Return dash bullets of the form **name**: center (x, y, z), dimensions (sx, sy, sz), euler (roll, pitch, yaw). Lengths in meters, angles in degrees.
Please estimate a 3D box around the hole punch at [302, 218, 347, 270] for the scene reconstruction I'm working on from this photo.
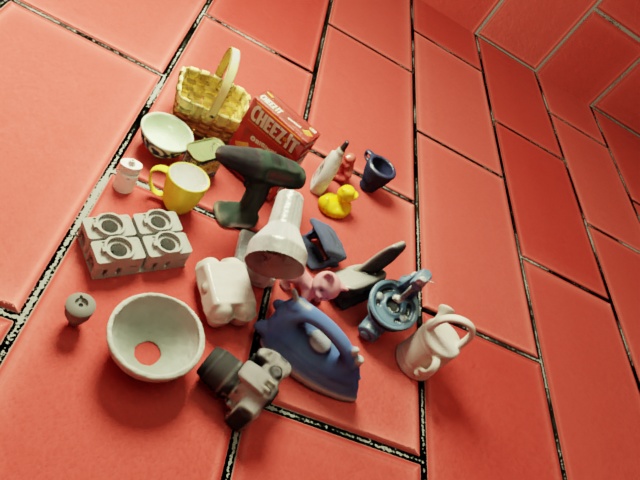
- **hole punch**: center (0.012, 0.005, 1.350), dimensions (0.101, 0.091, 0.108), euler (-5, 57, -39)

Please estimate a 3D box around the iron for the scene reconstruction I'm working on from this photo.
- **iron**: center (0.004, 0.205, 1.124), dimensions (0.258, 0.141, 0.119), euler (39, 41, 0)

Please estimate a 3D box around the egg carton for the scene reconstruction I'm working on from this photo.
- **egg carton**: center (-0.189, 0.101, 1.132), dimensions (0.107, 0.069, 0.150), euler (1, 53, -35)

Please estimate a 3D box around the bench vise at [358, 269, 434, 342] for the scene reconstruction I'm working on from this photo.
- **bench vise**: center (0.181, 0.110, 1.280), dimensions (0.121, 0.219, 0.207), euler (31, 41, -8)

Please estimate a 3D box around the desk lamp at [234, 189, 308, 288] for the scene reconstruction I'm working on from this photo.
- **desk lamp**: center (-0.101, 0.009, 1.170), dimensions (0.118, 0.213, 0.203), euler (21, 44, -19)

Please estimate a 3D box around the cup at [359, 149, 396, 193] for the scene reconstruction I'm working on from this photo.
- **cup**: center (0.146, -0.189, 1.620), dimensions (0.092, 0.094, 0.117), euler (-17, 65, -44)

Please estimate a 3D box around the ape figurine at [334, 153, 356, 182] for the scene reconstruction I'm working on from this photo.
- **ape figurine**: center (0.065, -0.206, 1.577), dimensions (0.076, 0.092, 0.077), euler (-14, 62, -43)

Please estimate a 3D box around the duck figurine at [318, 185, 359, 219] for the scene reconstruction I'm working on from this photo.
- **duck figurine**: center (0.053, -0.108, 1.485), dimensions (0.105, 0.086, 0.077), euler (-2, 55, -37)

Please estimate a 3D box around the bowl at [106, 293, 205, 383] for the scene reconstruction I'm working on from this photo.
- **bowl**: center (-0.288, 0.179, 0.985), dimensions (0.168, 0.074, 0.167), euler (20, 44, -21)

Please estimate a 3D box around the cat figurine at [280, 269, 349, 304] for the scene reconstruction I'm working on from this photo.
- **cat figurine**: center (-0.008, 0.090, 1.238), dimensions (0.128, 0.117, 0.067), euler (42, 41, 4)

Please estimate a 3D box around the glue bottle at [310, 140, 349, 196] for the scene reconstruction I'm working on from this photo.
- **glue bottle**: center (0.029, -0.195, 1.480), dimensions (0.037, 0.173, 0.078), euler (22, 43, -18)

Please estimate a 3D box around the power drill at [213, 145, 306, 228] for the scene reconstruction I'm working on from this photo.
- **power drill**: center (-0.152, -0.117, 1.249), dimensions (0.230, 0.208, 0.075), euler (0, 54, -36)

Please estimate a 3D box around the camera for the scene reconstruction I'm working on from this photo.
- **camera**: center (-0.137, 0.240, 1.021), dimensions (0.137, 0.100, 0.143), euler (39, 41, 0)

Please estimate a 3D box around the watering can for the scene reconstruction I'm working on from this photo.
- **watering can**: center (0.259, 0.217, 1.261), dimensions (0.101, 0.193, 0.172), euler (16, 45, -24)

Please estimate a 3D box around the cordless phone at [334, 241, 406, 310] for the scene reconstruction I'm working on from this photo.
- **cordless phone**: center (0.103, 0.064, 1.291), dimensions (0.148, 0.184, 0.094), euler (-23, 69, -46)
